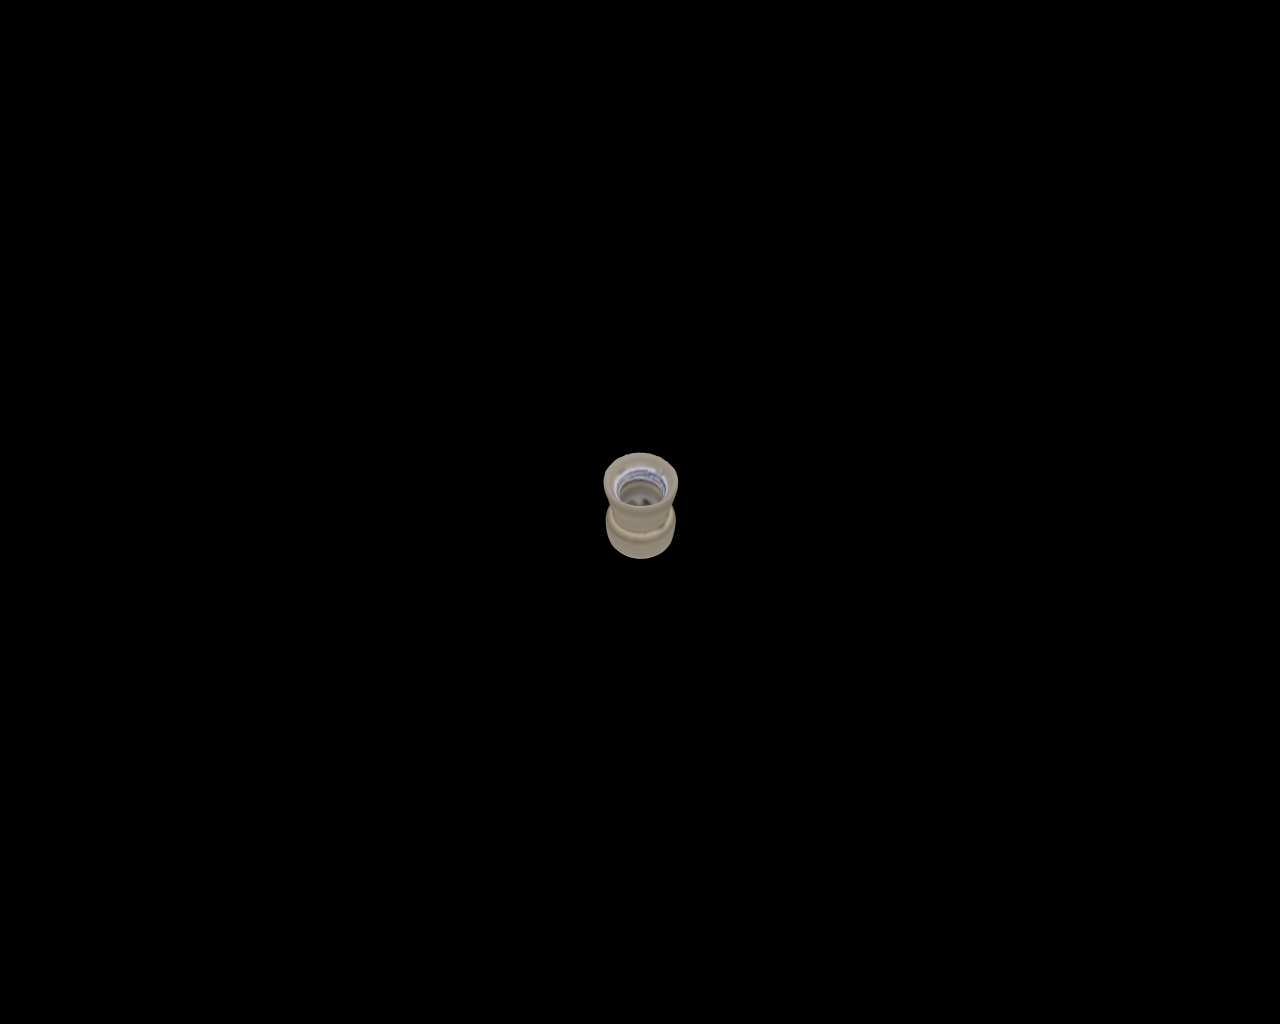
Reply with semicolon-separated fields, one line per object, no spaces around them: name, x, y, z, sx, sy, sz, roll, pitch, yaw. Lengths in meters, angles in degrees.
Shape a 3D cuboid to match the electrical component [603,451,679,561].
electrical component;0.001;-0.003;0.650;0.045;0.045;0.055;0;-38;0
